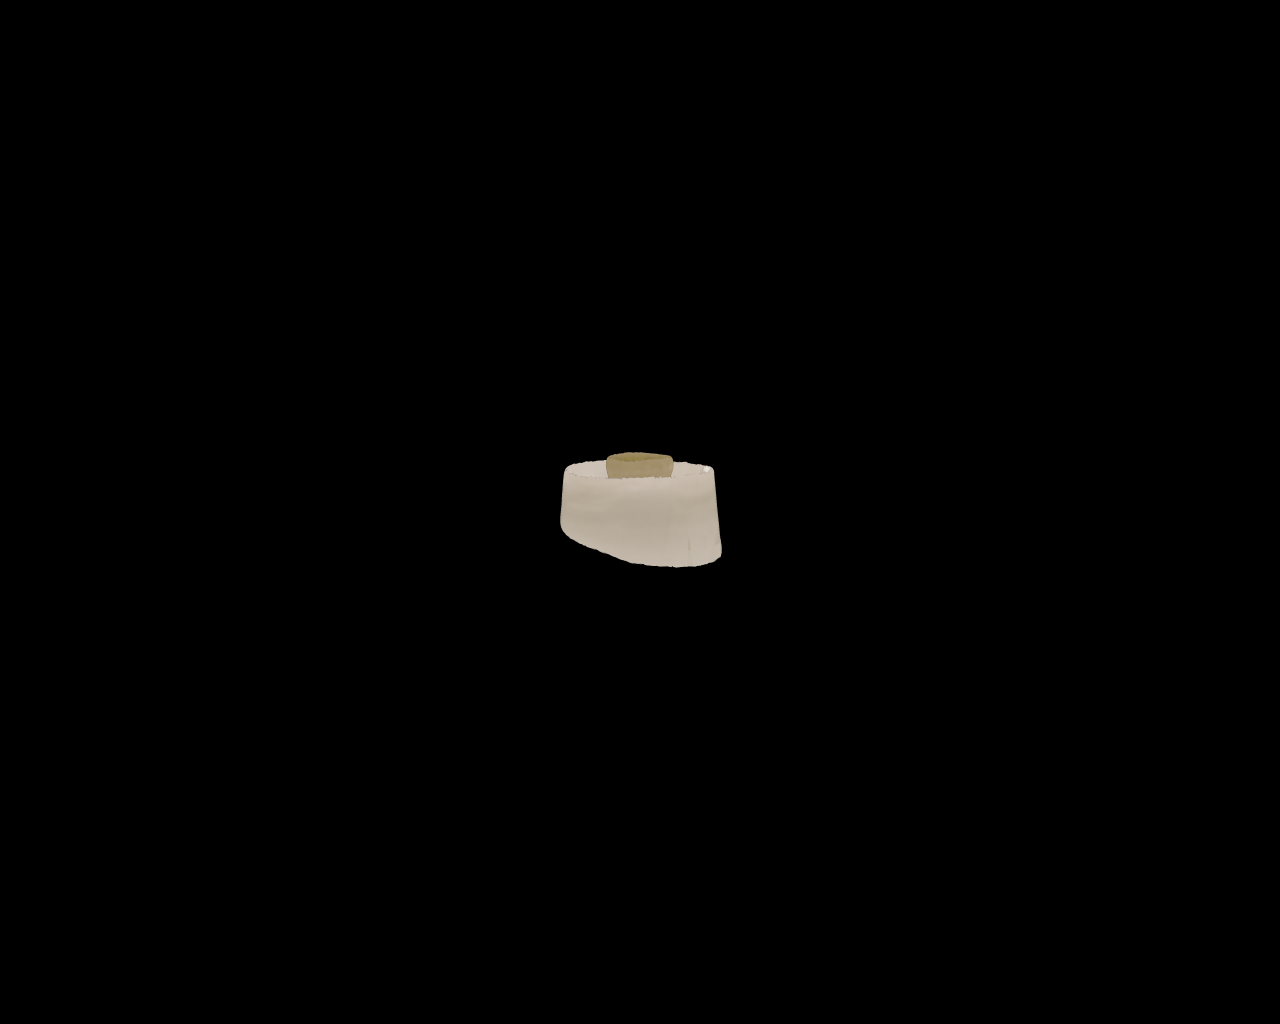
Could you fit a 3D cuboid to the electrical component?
[{"bbox_3d":[0.001,-0.003,0.650,0.099,0.064,0.099,0,9,0],"label":"electrical component"}]
